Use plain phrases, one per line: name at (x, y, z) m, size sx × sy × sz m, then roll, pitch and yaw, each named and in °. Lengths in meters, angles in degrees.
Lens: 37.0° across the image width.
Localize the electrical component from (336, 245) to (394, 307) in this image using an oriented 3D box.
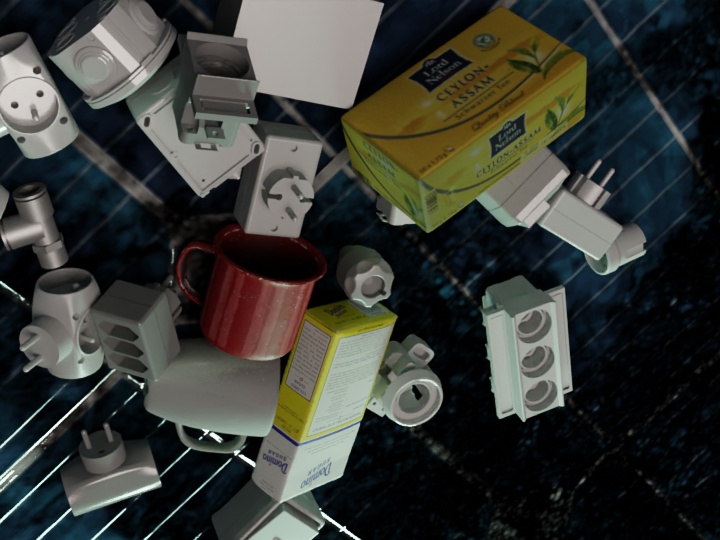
electrical component at (0.000, 0.000, 0.907) m, size 0.043 × 0.062 × 0.043 m, roll -10°, pitch 121°, yaw -18°

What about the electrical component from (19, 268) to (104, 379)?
electrical component at (-0.234, 0.050, 0.829) m, size 0.044 × 0.079 × 0.077 m, roll 13°, pitch 121°, yaw 20°

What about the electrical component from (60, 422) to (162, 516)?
electrical component at (-0.217, 0.163, 0.917) m, size 0.077 × 0.043 × 0.079 m, roll -17°, pitch 123°, yaw -13°

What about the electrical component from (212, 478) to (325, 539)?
electrical component at (-0.089, 0.240, 1.004) m, size 0.096 × 0.061 × 0.062 m, roll -45°, pitch 125°, yaw 5°

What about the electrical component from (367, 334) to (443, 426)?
electrical component at (0.041, 0.106, 0.987) m, size 0.058 × 0.057 × 0.078 m, roll 34°, pitch 100°, yaw -34°

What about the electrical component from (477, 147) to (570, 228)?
electrical component at (0.133, -0.073, 0.905) m, size 0.061 × 0.096 × 0.061 m, roll 44°, pitch 91°, yaw 0°

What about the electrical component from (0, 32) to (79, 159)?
electrical component at (-0.249, -0.113, 0.747) m, size 0.079 × 0.044 × 0.077 m, roll -26°, pitch 125°, yaw -7°

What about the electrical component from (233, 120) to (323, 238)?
electrical component at (-0.059, -0.063, 0.838) m, size 0.047 × 0.075 × 0.083 m, roll 4°, pitch 115°, yaw -25°

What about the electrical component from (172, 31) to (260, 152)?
electrical component at (-0.099, -0.118, 0.719) m, size 0.042 × 0.081 × 0.063 m, roll 3°, pitch 138°, yaw -24°

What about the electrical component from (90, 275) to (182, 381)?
electrical component at (-0.168, 0.036, 0.858) m, size 0.076 × 0.047 × 0.065 m, roll -57°, pitch 152°, yaw -42°

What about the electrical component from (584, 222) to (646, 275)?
electrical component at (0.241, -0.022, 1.014) m, size 0.046 × 0.040 × 0.040 m, roll -21°, pitch 124°, yaw -19°

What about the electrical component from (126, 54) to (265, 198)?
electrical component at (-0.119, -0.105, 0.797) m, size 0.062 × 0.061 × 0.096 m, roll -38°, pitch 125°, yaw 0°

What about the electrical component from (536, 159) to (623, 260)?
electrical component at (0.199, -0.064, 0.966) m, size 0.083 × 0.047 × 0.075 m, roll 27°, pitch 105°, yaw -33°

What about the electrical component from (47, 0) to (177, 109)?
electrical component at (-0.170, -0.154, 0.738) m, size 0.080 × 0.080 × 0.051 m, roll -41°, pitch 120°, yaw 3°

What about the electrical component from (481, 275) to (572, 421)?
electrical component at (0.154, 0.072, 1.013) m, size 0.079 × 0.063 × 0.121 m, roll -19°, pitch 123°, yaw -12°

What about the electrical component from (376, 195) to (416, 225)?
electrical component at (0.042, -0.072, 0.897) m, size 0.081 × 0.042 × 0.063 m, roll -3°, pitch 120°, yaw -21°

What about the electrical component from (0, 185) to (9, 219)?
electrical component at (-0.286, -0.049, 0.768) m, size 0.055 × 0.048 × 0.066 m, roll 26°, pitch 105°, yaw -24°
